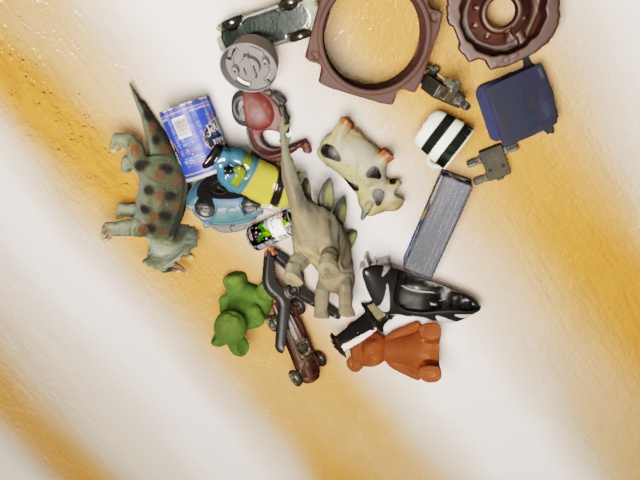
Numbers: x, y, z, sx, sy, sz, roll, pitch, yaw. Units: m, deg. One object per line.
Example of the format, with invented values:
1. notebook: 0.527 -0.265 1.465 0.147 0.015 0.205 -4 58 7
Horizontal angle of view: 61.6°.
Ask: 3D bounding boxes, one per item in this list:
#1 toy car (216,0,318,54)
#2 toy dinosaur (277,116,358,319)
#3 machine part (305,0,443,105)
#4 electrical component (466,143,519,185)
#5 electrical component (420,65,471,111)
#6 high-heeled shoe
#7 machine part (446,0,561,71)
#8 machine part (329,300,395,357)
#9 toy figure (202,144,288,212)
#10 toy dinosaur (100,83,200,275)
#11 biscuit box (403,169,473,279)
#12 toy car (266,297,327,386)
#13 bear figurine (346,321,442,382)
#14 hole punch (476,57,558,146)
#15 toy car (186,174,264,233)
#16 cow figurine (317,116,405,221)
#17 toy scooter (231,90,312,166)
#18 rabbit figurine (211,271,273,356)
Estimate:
1. toy car: -0.093 -0.380 0.965 0.202 0.056 0.073 -11 114 18
2. toy dinosaur: -0.002 -0.003 0.984 0.105 0.198 0.470 -4 141 15
3. machine part: 0.088 -0.341 0.898 0.201 0.087 0.201 15 112 -6
4. electrical component: 0.318 -0.138 0.973 0.094 0.021 0.063 -21 104 19
5. electrical component: 0.211 -0.262 0.917 0.078 0.102 0.045 15 117 -21
6. high-heeled shoe: 0.194 0.101 1.010 0.145 0.248 0.086 -7 65 37
7. machine part: 0.295 -0.370 0.875 0.179 0.056 0.179 4 111 11
8. machine part: 0.084 0.176 1.099 0.139 0.084 0.039 -39 130 -3
9. toy figure: -0.123 -0.116 0.992 0.180 0.082 0.089 32 132 -20
10. toy dinosaur: -0.329 -0.098 1.099 0.192 0.131 0.404 10 108 -4
11. biscuit box: 0.219 -0.028 1.017 0.063 0.059 0.202 21 113 3
12. toy car: -0.047 0.217 1.153 0.053 0.089 0.202 3 116 54
13. bear figurine: 0.146 0.221 1.097 0.196 0.132 0.120 4 81 8
14. hole punch: 0.334 -0.226 0.903 0.116 0.092 0.142 -20 101 16
15. toy car: -0.182 -0.067 1.086 0.162 0.109 0.102 1 133 1
16. cow figurine: 0.079 -0.124 1.003 0.195 0.085 0.127 40 108 -6
17. toy scooter: -0.087 -0.206 1.018 0.135 0.075 0.183 -4 112 15
18. rabbit figurine: -0.180 0.163 1.124 0.121 0.170 0.159 24 113 5
